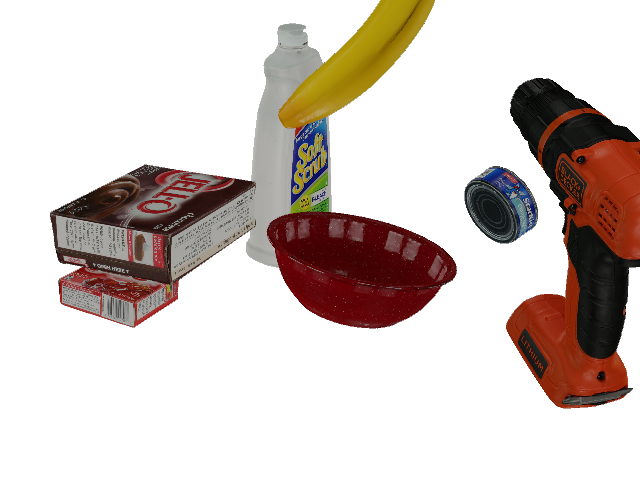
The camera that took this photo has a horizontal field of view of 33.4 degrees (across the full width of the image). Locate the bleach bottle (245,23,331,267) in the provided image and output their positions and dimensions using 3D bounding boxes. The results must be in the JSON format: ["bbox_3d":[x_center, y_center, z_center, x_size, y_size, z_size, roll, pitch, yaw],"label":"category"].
[{"bbox_3d":[-0.034,-0.103,1.144,0.068,0.251,0.102,20,32,36],"label":"bleach bottle"}]

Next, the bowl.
[{"bbox_3d":[0.030,0.029,0.893,0.162,0.055,0.162,10,19,-4],"label":"bowl"}]

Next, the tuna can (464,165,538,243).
[{"bbox_3d":[0.204,-0.040,1.216,0.033,0.086,0.086,-33,15,-24],"label":"tuna can"}]

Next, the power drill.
[{"bbox_3d":[0.167,0.003,0.714,0.057,0.188,0.184,-8,35,-11],"label":"power drill"}]

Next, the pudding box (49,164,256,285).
[{"bbox_3d":[-0.106,-0.013,0.700,0.090,0.039,0.113,9,26,23],"label":"pudding box"}]

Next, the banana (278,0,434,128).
[{"bbox_3d":[0.040,-0.157,0.802,0.070,0.197,0.037,4,-35,45],"label":"banana"}]

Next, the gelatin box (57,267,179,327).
[{"bbox_3d":[-0.191,0.046,1.011,0.089,0.030,0.073,15,25,23],"label":"gelatin box"}]
